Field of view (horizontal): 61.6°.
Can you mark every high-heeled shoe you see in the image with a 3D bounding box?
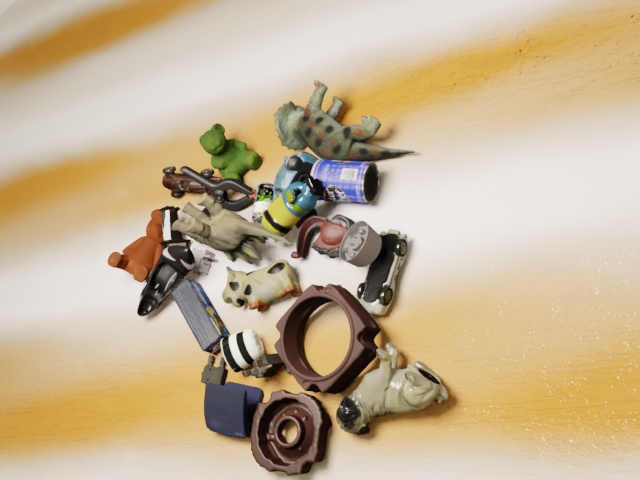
[{"bbox_3d":[-0.399,0.105,1.356,0.086,0.248,0.145,35,55,-9],"label":"high-heeled shoe"}]

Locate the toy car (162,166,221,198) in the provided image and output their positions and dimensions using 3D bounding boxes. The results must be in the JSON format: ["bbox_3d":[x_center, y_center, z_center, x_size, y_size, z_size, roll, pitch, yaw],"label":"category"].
[{"bbox_3d":[-0.361,-0.157,1.505,0.202,0.089,0.053,9,33,27],"label":"toy car"}]

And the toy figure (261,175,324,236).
[{"bbox_3d":[-0.069,-0.077,1.275,0.180,0.082,0.089,-34,39,29],"label":"toy figure"}]

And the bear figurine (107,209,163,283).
[{"bbox_3d":[-0.463,0.011,1.462,0.120,0.132,0.196,32,86,2],"label":"bear figurine"}]

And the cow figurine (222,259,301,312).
[{"bbox_3d":[-0.152,0.106,1.297,0.195,0.085,0.127,-24,65,16],"label":"cow figurine"}]

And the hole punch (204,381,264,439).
[{"bbox_3d":[-0.199,0.375,1.194,0.142,0.092,0.115,4,73,22],"label":"hole punch"}]

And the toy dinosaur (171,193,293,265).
[{"bbox_3d":[-0.224,-0.022,1.298,0.472,0.198,0.105,5,66,61],"label":"toy dinosaur"}]

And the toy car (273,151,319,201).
[{"bbox_3d":[-0.067,-0.149,1.374,0.103,0.109,0.161,31,94,55],"label":"toy car"}]

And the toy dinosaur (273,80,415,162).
[{"bbox_3d":[0.030,-0.264,1.371,0.405,0.131,0.192,41,100,28],"label":"toy dinosaur"}]

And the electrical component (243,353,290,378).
[{"bbox_3d":[-0.110,0.283,1.193,0.078,0.102,0.045,-52,51,27],"label":"electrical component"}]

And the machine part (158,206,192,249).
[{"bbox_3d":[-0.395,-0.024,1.452,0.039,0.084,0.138,-14,87,51],"label":"machine part"}]

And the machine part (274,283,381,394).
[{"bbox_3d":[0.011,0.209,1.151,0.201,0.087,0.202,-49,58,12],"label":"machine part"}]

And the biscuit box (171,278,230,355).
[{"bbox_3d":[-0.296,0.187,1.338,0.063,0.059,0.203,-42,58,4],"label":"biscuit box"}]

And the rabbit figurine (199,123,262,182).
[{"bbox_3d":[-0.259,-0.250,1.457,0.121,0.170,0.159,-38,58,3],"label":"rabbit figurine"}]

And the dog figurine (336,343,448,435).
[{"bbox_3d":[0.139,0.326,1.068,0.173,0.121,0.190,32,100,31],"label":"dog figurine"}]

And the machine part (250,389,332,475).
[{"bbox_3d":[-0.062,0.405,1.135,0.179,0.056,0.179,-10,64,21],"label":"machine part"}]

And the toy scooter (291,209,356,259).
[{"bbox_3d":[-0.003,-0.004,1.284,0.184,0.075,0.135,19,76,33],"label":"toy scooter"}]

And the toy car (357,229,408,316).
[{"bbox_3d":[0.140,0.069,1.198,0.074,0.056,0.201,8,70,34],"label":"toy car"}]

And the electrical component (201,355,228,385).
[{"bbox_3d":[-0.254,0.323,1.279,0.063,0.021,0.094,1,68,25],"label":"electrical component"}]
